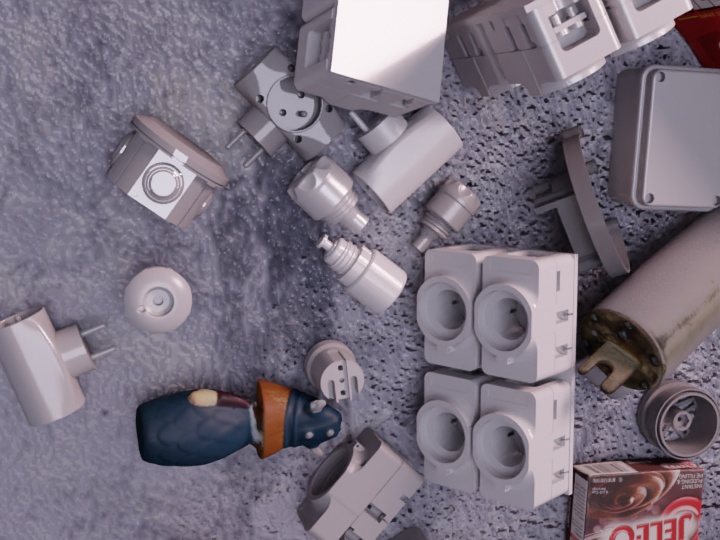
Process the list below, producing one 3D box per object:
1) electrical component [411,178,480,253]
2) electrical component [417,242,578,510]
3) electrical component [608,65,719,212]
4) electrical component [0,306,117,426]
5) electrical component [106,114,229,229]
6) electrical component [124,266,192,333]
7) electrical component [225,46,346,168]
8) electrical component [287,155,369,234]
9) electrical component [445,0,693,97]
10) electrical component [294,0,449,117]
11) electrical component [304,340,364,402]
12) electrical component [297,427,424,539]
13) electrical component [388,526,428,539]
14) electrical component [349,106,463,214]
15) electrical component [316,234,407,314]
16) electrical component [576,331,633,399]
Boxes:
[{"bbox_3d":[0.064,-0.040,0.842,0.035,0.035,0.061,40,90,-16],"label":"electrical component"},{"bbox_3d":[0.103,0.078,0.824,0.060,0.105,0.186,-10,103,-47],"label":"electrical component"},{"bbox_3d":[0.250,-0.105,0.863,0.078,0.057,0.113,1,98,-13],"label":"electrical component"},{"bbox_3d":[-0.219,0.063,0.786,0.079,0.043,0.077,-22,103,-9],"label":"electrical component"},{"bbox_3d":[-0.138,-0.071,0.767,0.080,0.080,0.051,35,95,-16],"label":"electrical component"},{"bbox_3d":[-0.149,0.018,0.786,0.048,0.062,0.048,-2,99,-13],"label":"electrical component"},{"bbox_3d":[-0.064,-0.110,0.795,0.079,0.044,0.077,-45,105,-3],"label":"electrical component"},{"bbox_3d":[-0.021,-0.054,0.815,0.062,0.043,0.043,43,87,-17],"label":"electrical component"},{"bbox_3d":[0.138,-0.174,0.759,0.105,0.186,0.060,-29,104,-8],"label":"electrical component"},{"bbox_3d":[0.010,-0.194,0.769,0.089,0.062,0.150,11,80,-29],"label":"electrical component"},{"bbox_3d":[-0.019,0.079,0.833,0.040,0.046,0.040,-3,103,-15],"label":"electrical component"},{"bbox_3d":[-0.004,0.175,0.850,0.056,0.050,0.089,41,88,-16],"label":"electrical component"},{"bbox_3d":[0.047,0.279,0.875,0.078,0.057,0.113,-30,104,-7],"label":"electrical component"},{"bbox_3d":[0.025,-0.097,0.818,0.077,0.043,0.079,-43,105,-4],"label":"electrical component"},{"bbox_3d":[0.000,0.000,0.829,0.078,0.040,0.040,37,89,-15],"label":"electrical component"},{"bbox_3d":[0.204,0.070,0.882,0.047,0.055,0.055,36,89,-12],"label":"electrical component"}]
